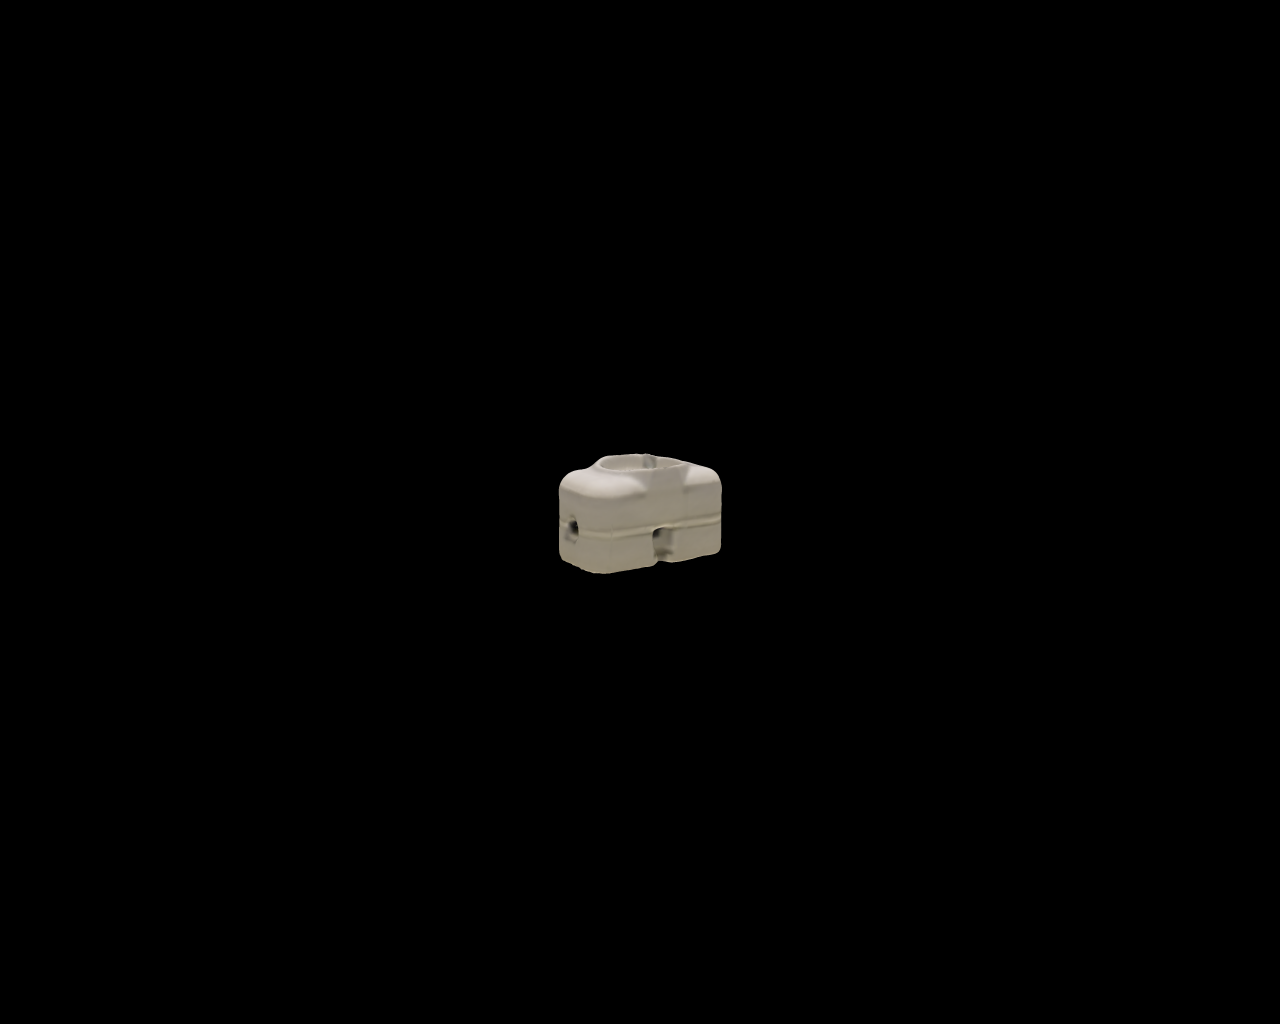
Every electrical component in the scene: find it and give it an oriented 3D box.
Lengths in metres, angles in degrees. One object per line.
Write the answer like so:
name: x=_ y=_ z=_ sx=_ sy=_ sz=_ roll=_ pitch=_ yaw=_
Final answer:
electrical component: x=0.001 y=-0.003 z=0.650 sx=0.095 sy=0.059 sz=0.054 roll=-8 pitch=15 yaw=-30
